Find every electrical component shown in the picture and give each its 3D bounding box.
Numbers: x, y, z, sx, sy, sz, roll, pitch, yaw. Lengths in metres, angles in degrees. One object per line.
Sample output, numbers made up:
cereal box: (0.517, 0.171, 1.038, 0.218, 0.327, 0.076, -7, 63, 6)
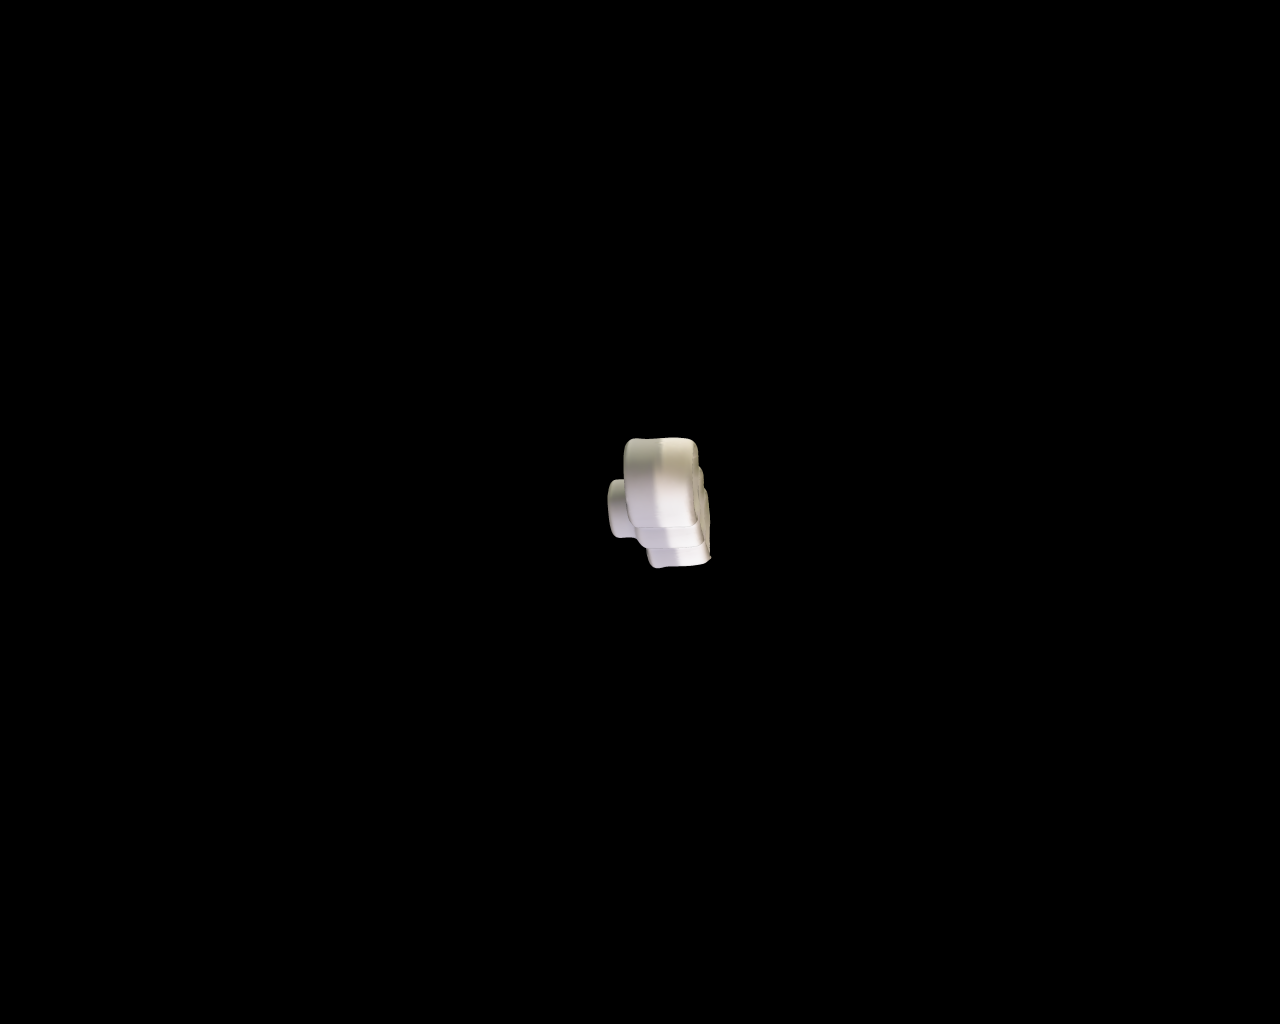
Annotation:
electrical component: (0.001, -0.003, 0.650, 0.074, 0.052, 0.138, -2, -18, 7)
